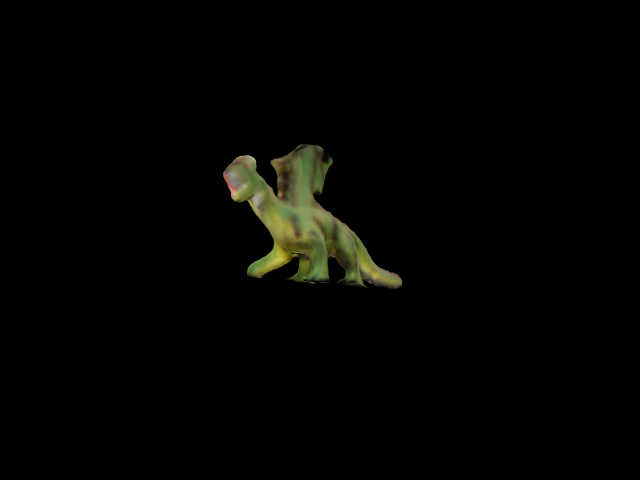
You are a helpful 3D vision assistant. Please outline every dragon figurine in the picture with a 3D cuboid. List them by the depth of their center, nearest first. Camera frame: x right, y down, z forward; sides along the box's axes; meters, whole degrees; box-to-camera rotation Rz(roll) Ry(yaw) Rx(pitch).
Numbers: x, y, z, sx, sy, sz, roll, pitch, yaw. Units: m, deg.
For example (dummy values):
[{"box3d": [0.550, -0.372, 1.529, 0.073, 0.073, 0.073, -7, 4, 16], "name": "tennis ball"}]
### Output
[{"box3d": [0.003, -0.043, 0.850, 0.121, 0.245, 0.409, -9, -13, 42], "name": "dragon figurine"}]
